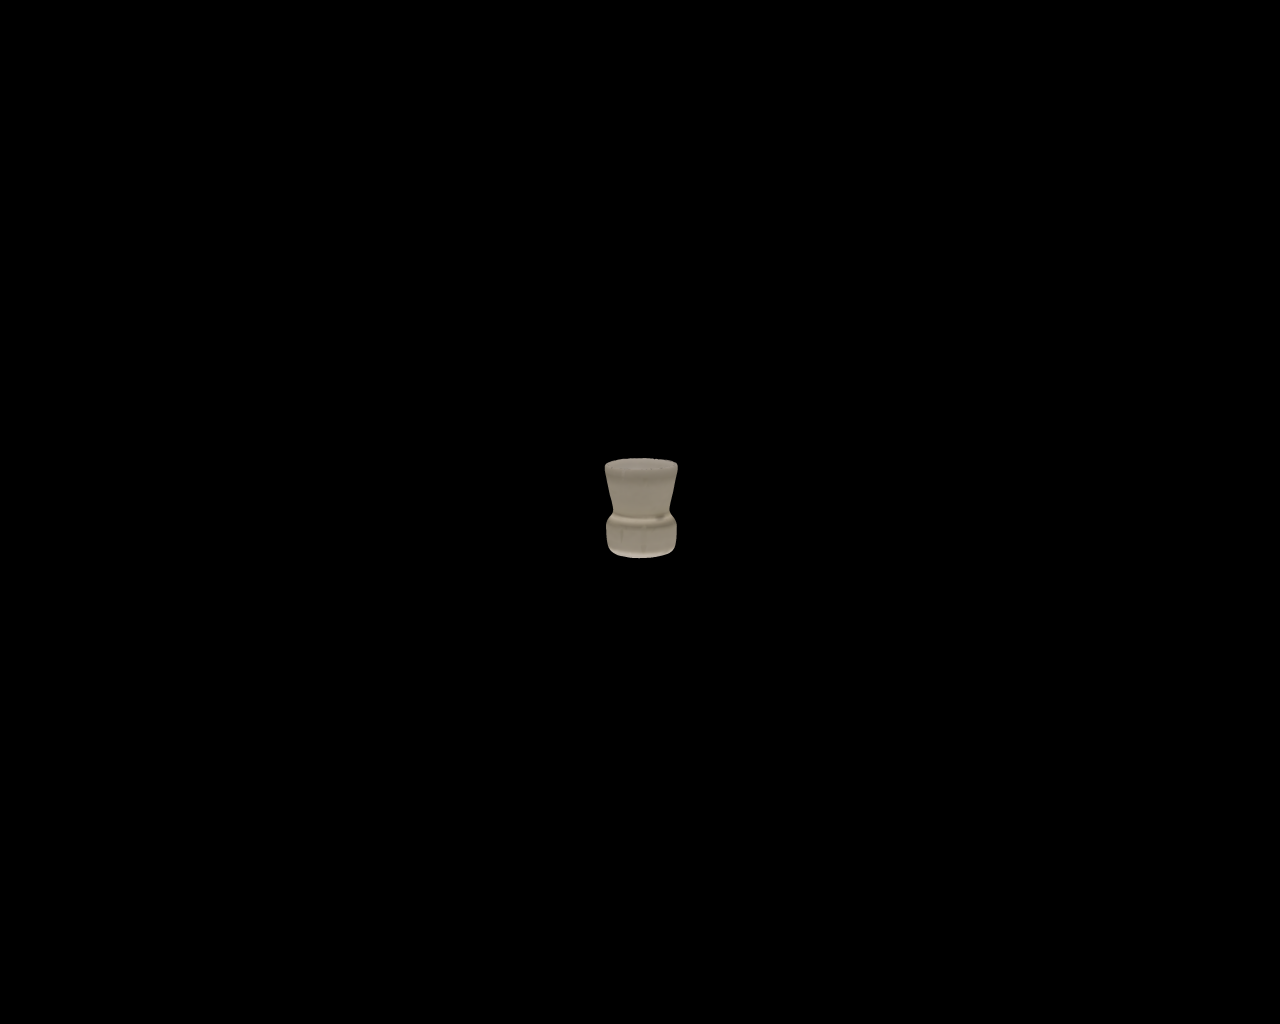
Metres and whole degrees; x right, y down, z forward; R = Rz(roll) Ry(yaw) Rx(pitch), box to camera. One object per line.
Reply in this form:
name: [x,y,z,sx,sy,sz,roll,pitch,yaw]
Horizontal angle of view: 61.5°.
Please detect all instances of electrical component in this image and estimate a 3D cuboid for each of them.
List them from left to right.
electrical component: [0.001,-0.003,0.650,0.045,0.055,0.045,0,11,0]
